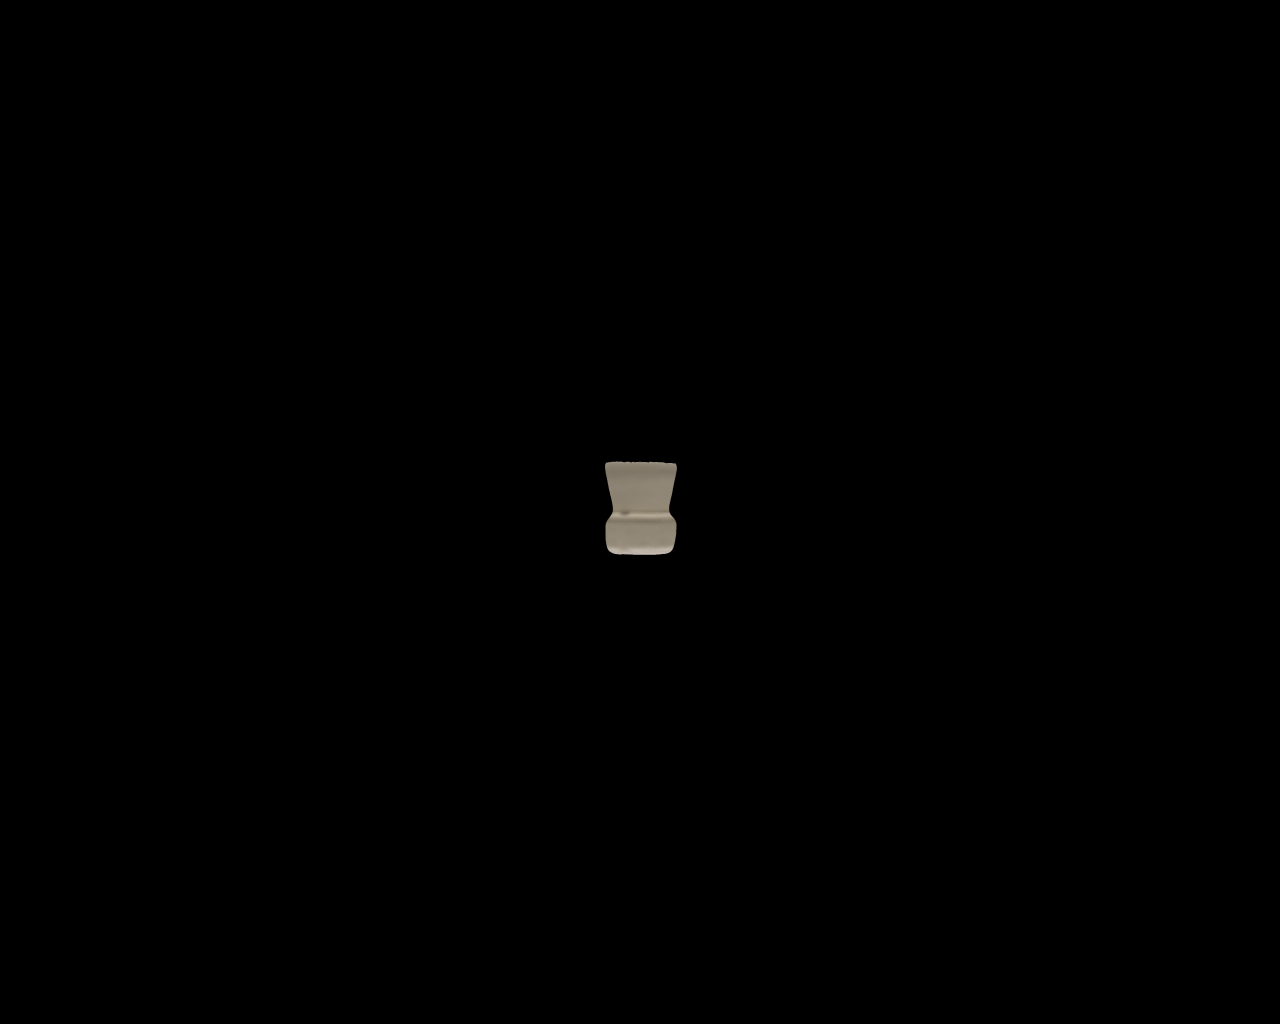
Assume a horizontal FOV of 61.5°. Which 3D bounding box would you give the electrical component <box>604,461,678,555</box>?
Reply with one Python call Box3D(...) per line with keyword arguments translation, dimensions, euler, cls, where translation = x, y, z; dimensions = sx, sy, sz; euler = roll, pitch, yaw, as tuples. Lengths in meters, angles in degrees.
Box3D(translation=(0.001, -0.003, 0.650), dimensions=(0.045, 0.055, 0.045), euler=(0, 0, 0), cls="electrical component")
